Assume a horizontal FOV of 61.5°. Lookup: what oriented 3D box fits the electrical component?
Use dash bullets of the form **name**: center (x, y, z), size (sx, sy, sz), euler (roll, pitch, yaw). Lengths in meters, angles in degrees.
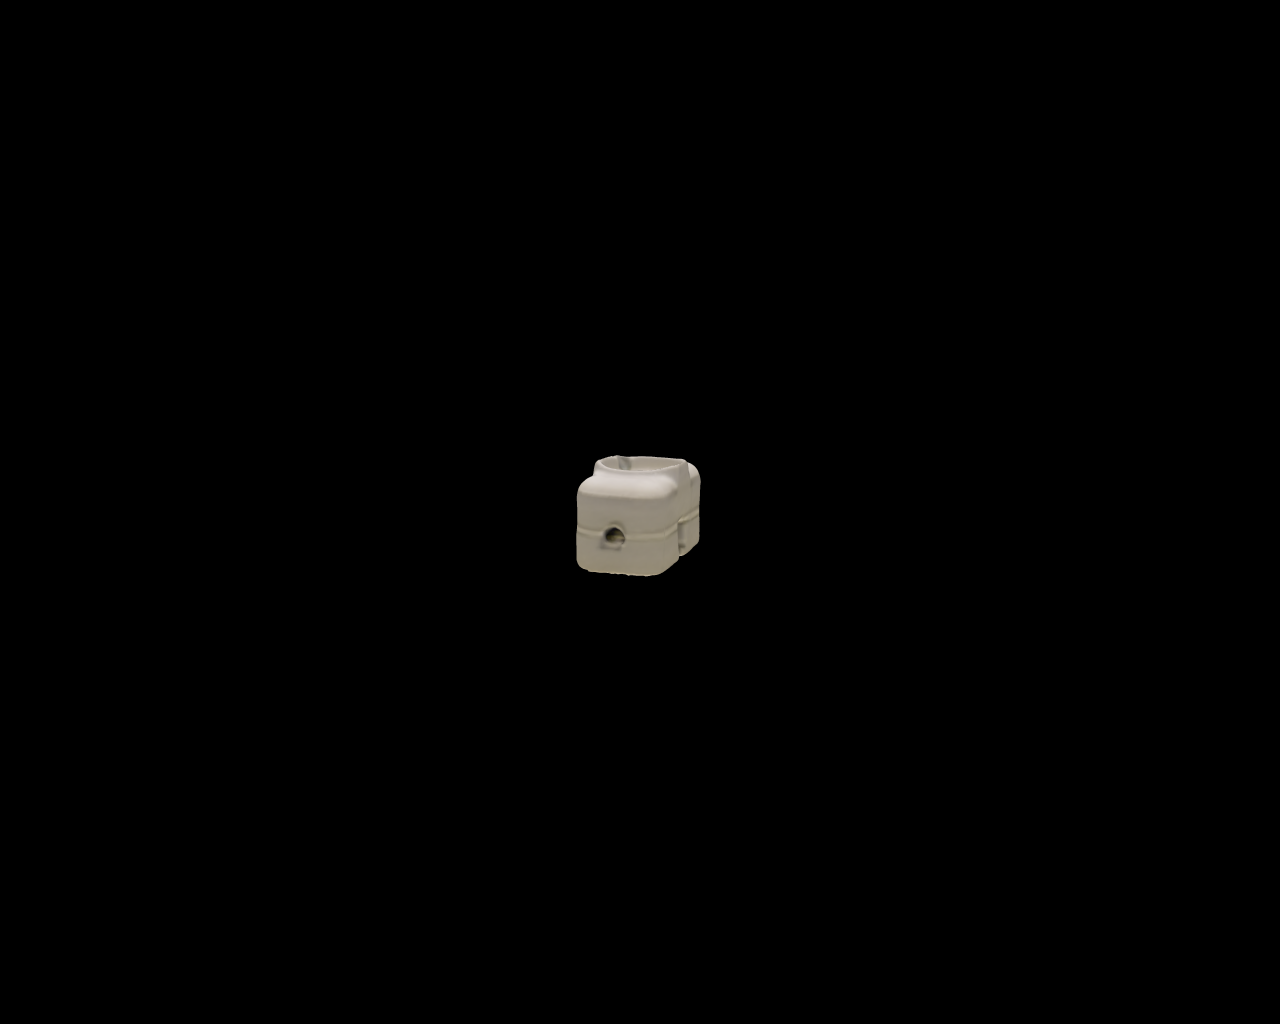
- **electrical component**: center (0.001, -0.003, 0.650), size (0.054, 0.059, 0.095), euler (4, 13, 19)
